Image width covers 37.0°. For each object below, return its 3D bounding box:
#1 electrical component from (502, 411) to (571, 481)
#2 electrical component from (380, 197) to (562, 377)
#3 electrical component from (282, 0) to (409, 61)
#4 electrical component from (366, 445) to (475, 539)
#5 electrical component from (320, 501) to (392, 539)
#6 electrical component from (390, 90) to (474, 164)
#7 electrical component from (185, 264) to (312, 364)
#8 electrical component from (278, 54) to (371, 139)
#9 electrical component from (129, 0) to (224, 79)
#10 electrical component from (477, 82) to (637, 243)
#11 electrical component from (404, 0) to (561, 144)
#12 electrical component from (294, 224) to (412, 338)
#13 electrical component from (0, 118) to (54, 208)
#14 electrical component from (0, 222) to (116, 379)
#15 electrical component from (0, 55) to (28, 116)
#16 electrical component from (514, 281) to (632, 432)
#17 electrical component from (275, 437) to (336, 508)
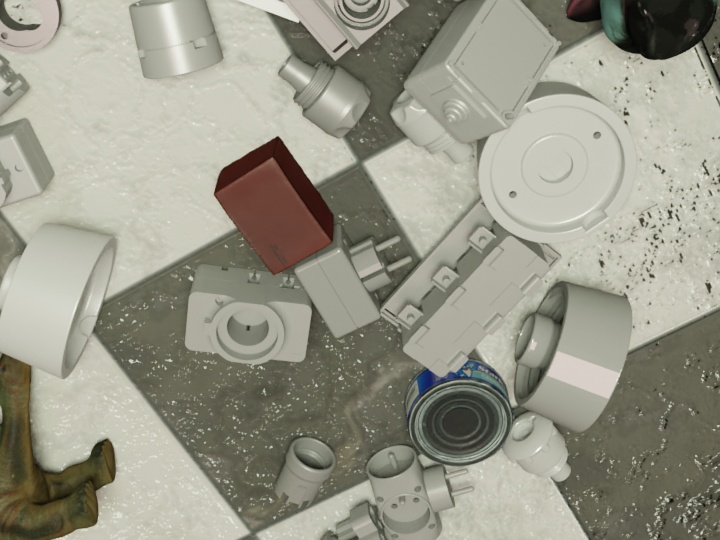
[{"bbox_3d":[0.149,0.148,0.878,0.048,0.048,0.062,-35,119,14],"label":"electrical component"},{"bbox_3d":[0.082,0.016,0.800,0.079,0.063,0.121,36,110,-17],"label":"electrical component"},{"bbox_3d":[-0.026,-0.208,0.687,0.079,0.063,0.121,-38,111,15],"label":"electrical component"},{"bbox_3d":[0.054,0.184,0.891,0.079,0.044,0.077,-17,115,7],"label":"electrical component"},{"bbox_3d":[0.001,0.241,0.910,0.057,0.058,0.078,-28,113,8],"label":"electrical component"},{"bbox_3d":[0.054,-0.102,0.752,0.043,0.043,0.062,-38,112,15],"label":"electrical component"},{"bbox_3d":[-0.083,0.034,0.807,0.089,0.055,0.050,7,116,-5],"label":"electrical component"},{"bbox_3d":[-0.027,-0.123,0.739,0.062,0.043,0.043,35,110,-16],"label":"electrical component"},{"bbox_3d":[-0.123,-0.157,0.714,0.055,0.055,0.047,-11,112,4],"label":"electrical component"},{"bbox_3d":[0.133,-0.080,0.756,0.108,0.060,0.108,-1,116,-1],"label":"electrical component"},{"bbox_3d":[0.075,-0.130,0.710,0.062,0.061,0.096,42,64,-19],"label":"electrical component"},{"bbox_3d":[0.000,0.000,0.798,0.077,0.047,0.065,-26,114,10],"label":"electrical component"},{"bbox_3d":[-0.259,-0.063,0.743,0.066,0.076,0.047,-17,115,6],"label":"electrical component"},{"bbox_3d":[-0.222,0.018,0.770,0.060,0.108,0.108,19,114,-4],"label":"electrical component"},{"bbox_3d":[-0.257,-0.121,0.736,0.046,0.040,0.040,-38,111,9],"label":"electrical component"},{"bbox_3d":[0.151,0.060,0.802,0.060,0.108,0.108,20,114,-5],"label":"electrical component"},{"bbox_3d":[-0.046,0.167,0.883,0.040,0.040,0.046,20,120,-11],"label":"electrical component"}]
